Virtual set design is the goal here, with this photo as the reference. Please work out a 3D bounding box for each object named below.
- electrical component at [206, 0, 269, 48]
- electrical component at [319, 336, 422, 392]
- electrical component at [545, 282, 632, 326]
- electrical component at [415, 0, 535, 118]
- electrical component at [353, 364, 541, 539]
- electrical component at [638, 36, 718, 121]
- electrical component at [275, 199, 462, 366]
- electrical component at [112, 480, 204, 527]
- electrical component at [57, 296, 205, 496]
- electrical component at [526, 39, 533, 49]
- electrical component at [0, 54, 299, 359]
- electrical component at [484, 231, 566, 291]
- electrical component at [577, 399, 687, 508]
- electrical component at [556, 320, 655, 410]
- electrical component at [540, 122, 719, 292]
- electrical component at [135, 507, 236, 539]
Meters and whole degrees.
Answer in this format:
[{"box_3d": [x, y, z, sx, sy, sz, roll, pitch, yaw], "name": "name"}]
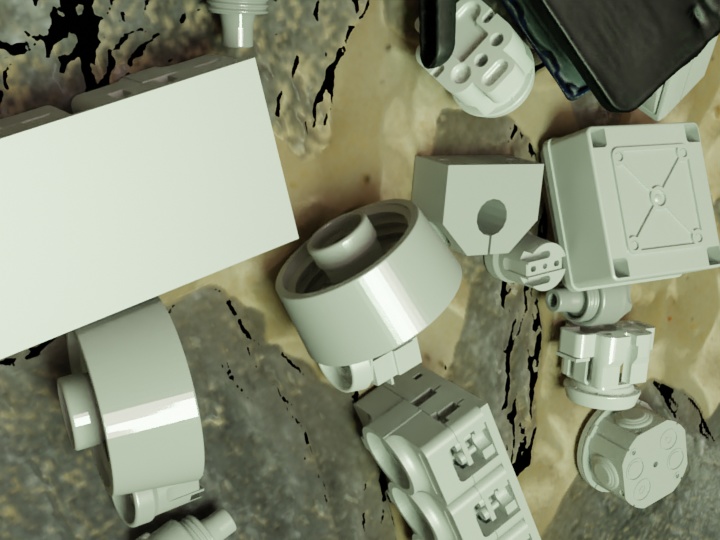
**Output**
[{"box_3d": [-0.068, -0.155, 0.596, 0.043, 0.043, 0.062, -8, 110, -29], "name": "electrical component"}, {"box_3d": [0.004, 0.049, 0.700, 0.055, 0.048, 0.066, -28, 118, -30], "name": "electrical component"}, {"box_3d": [0.166, 0.020, 0.791, 0.062, 0.043, 0.043, -4, 106, -30], "name": "electrical component"}, {"box_3d": [0.076, -0.130, 0.676, 0.058, 0.078, 0.057, -46, 149, 10], "name": "electrical component"}, {"box_3d": [0.060, 0.150, 0.737, 0.062, 0.089, 0.150, -34, 119, -19], "name": "electrical component"}, {"box_3d": [0.199, -0.148, 0.735, 0.061, 0.062, 0.096, -45, 160, -12], "name": "electrical component"}, {"box_3d": [0.000, 0.000, 0.648, 0.108, 0.108, 0.060, -39, 114, -16], "name": "electrical component"}, {"box_3d": [-0.123, 0.129, 0.650, 0.046, 0.040, 0.040, -14, 111, -34], "name": "electrical component"}, {"box_3d": [-0.131, 0.071, 0.589, 0.060, 0.108, 0.108, -14, 111, -21], "name": "electrical component"}, {"box_3d": [0.141, -0.194, 0.710, 0.079, 0.044, 0.077, -23, 115, -21], "name": "electrical component"}, {"box_3d": [-0.138, -0.039, 0.577, 0.186, 0.060, 0.105, -23, 115, -24], "name": "electrical component"}, {"box_3d": [0.116, -0.008, 0.750, 0.040, 0.046, 0.040, -9, 108, -29], "name": "electrical component"}, {"box_3d": [0.217, 0.145, 0.855, 0.080, 0.051, 0.080, -10, 109, -29], "name": "electrical component"}, {"box_3d": [0.184, 0.071, 0.810, 0.078, 0.058, 0.057, -3, 103, -31], "name": "electrical component"}, {"box_3d": [0.192, -0.045, 0.759, 0.109, 0.056, 0.108, -7, 85, -30], "name": "electrical component"}, {"box_3d": [-0.107, 0.173, 0.671, 0.062, 0.048, 0.048, -34, 119, -27], "name": "electrical component"}]
